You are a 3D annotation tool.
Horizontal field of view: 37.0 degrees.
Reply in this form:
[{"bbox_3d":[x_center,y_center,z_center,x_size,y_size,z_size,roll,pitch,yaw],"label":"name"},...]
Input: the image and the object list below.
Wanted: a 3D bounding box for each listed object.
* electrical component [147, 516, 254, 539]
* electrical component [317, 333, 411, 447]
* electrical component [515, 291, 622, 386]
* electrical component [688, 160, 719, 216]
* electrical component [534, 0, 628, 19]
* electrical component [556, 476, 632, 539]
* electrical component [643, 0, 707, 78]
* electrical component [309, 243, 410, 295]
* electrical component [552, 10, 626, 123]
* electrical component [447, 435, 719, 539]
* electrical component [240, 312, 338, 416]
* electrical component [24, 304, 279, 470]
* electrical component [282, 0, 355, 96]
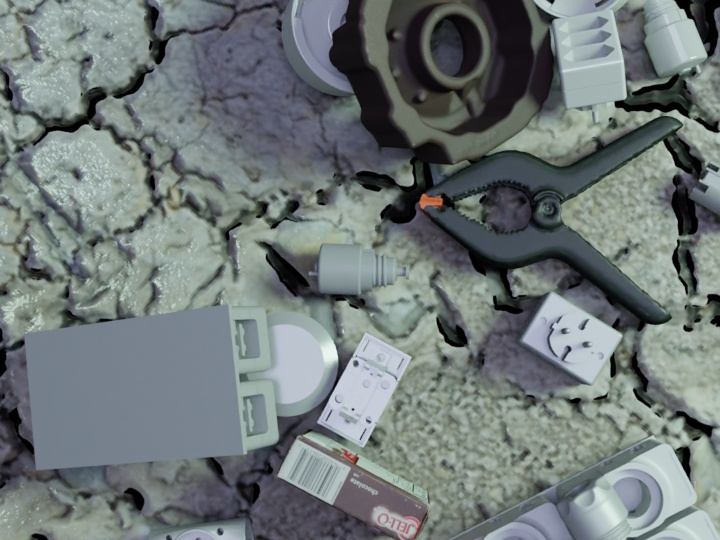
[{"bbox_3d":[-0.121,0.237,0.838,0.077,0.044,0.079,-8,86,2],"label":"electrical component"},{"bbox_3d":[0.003,0.093,0.833,0.042,0.064,0.081,27,88,5],"label":"electrical component"},{"bbox_3d":[0.161,0.052,0.821,0.066,0.076,0.047,32,88,5],"label":"electrical component"},{"bbox_3d":[0.287,-0.060,0.843,0.046,0.040,0.040,31,88,11],"label":"electrical component"},{"bbox_3d":[0.175,-0.246,0.854,0.099,0.064,0.099,4,105,15],"label":"electrical component"},{"bbox_3d":[0.172,0.182,0.766,0.043,0.043,0.062,-32,86,0],"label":"electrical component"},{"bbox_3d":[0.245,-0.189,0.854,0.040,0.040,0.078,-20,84,1],"label":"electrical component"},{"bbox_3d":[0.000,0.000,0.852,0.078,0.040,0.040,2,86,3],"label":"electrical component"},{"bbox_3d":[0.180,-0.150,0.838,0.047,0.076,0.065,-8,48,11],"label":"electrical component"},{"bbox_3d":[0.171,0.217,0.817,0.186,0.060,0.105,-27,85,1],"label":"electrical component"},{"bbox_3d":[-0.056,0.073,0.844,0.080,0.051,0.080,0,86,3],"label":"electrical component"},{"bbox_3d":[-0.158,0.089,0.817,0.186,0.060,0.105,-8,85,24],"label":"electrical component"},{"bbox_3d":[-0.010,-0.189,0.852,0.108,0.060,0.108,0,91,-19],"label":"electrical component"}]
